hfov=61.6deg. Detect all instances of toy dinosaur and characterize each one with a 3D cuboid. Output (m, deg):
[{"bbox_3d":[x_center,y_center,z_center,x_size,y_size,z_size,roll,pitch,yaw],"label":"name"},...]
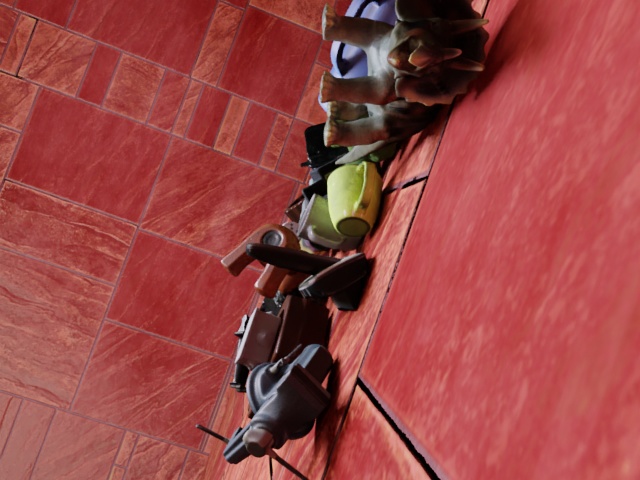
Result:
[{"bbox_3d":[0.099,-0.189,0.694,0.404,0.192,0.131,68,-154,-78],"label":"toy dinosaur"}]

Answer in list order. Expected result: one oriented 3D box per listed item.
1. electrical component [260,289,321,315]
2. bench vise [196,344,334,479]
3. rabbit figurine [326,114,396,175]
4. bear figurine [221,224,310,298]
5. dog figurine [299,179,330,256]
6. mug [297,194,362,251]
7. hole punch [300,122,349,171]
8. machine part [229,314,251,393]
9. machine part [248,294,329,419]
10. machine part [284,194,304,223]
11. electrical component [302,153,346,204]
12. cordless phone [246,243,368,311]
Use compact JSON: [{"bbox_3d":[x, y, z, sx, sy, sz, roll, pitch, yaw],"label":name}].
[{"bbox_3d":[-0.051,0.115,1.098,0.134,0.058,0.114,-17,-32,-40],"label":"electrical component"},{"bbox_3d":[-0.069,0.249,0.748,0.240,0.129,0.224,-46,10,28],"label":"bench vise"},{"bbox_3d":[0.073,-0.163,0.947,0.159,0.121,0.170,-72,-9,-47],"label":"rabbit figurine"},{"bbox_3d":[-0.069,0.054,0.967,0.132,0.120,0.195,-52,-26,-14],"label":"bear figurine"},{"bbox_3d":[-0.002,-0.003,1.125,0.192,0.108,0.219,-82,9,-50],"label":"dog figurine"},{"bbox_3d":[0.023,-0.021,0.933,0.110,0.107,0.080,-87,19,-65],"label":"mug"},{"bbox_3d":[0.032,-0.176,1.111,0.092,0.142,0.116,72,-170,-54],"label":"hole punch"},{"bbox_3d":[-0.135,0.213,1.002,0.084,0.039,0.139,42,-128,-57],"label":"machine part"},{"bbox_3d":[-0.055,0.217,0.968,0.201,0.087,0.200,-80,12,-50],"label":"machine part"},{"bbox_3d":[-0.018,-0.108,1.463,0.179,0.056,0.179,-38,9,7],"label":"machine part"},{"bbox_3d":[0.016,-0.105,1.012,0.119,0.074,0.048,-35,10,-17],"label":"electrical component"},{"bbox_3d":[-0.028,0.046,0.831,0.146,0.184,0.088,142,142,-78],"label":"cordless phone"}]
